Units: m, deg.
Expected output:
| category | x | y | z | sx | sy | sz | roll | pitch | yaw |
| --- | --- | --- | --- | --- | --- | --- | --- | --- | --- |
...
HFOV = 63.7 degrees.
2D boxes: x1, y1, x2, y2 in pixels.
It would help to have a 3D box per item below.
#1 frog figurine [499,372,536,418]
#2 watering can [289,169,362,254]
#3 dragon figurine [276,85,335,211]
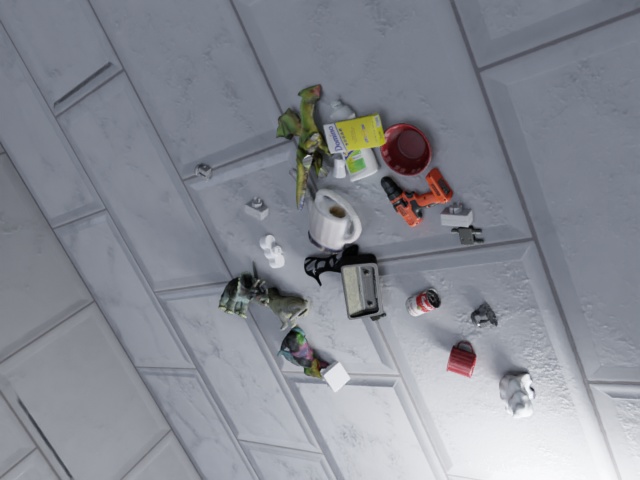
| category | x | y | z | sx | sy | sz | roll | pitch | yaw |
| --- | --- | --- | --- | --- | --- | --- | --- | --- | --- |
| frog figurine | 0.624 | 0.510 | 1.649 | 0.123 | 0.162 | 0.134 | 18 | 126 | 28 |
| watering can | 0.005 | -0.090 | 1.790 | 0.352 | 0.105 | 0.219 | 38 | 134 | 30 |
| dragon figurine | -0.068 | -0.318 | 1.702 | 0.247 | 0.123 | 0.401 | 53 | 134 | 32 |
